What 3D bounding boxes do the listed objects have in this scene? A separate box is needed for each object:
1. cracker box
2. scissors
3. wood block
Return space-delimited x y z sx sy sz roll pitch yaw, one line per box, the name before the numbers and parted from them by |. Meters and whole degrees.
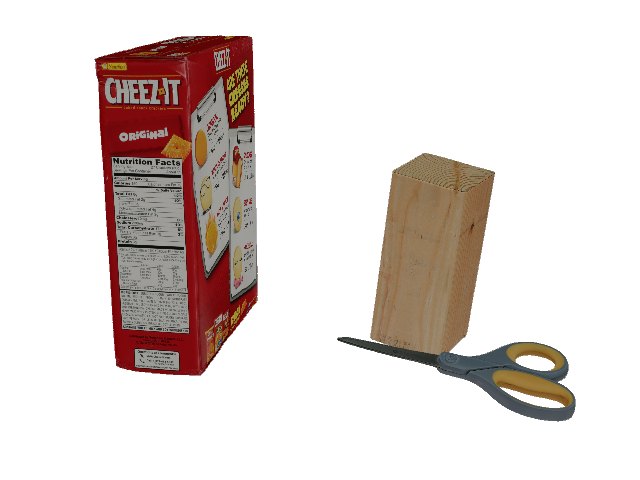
cracker box | -0.097 -0.032 0.763 0.072 0.214 0.164 2 15 11
scissors | 0.124 0.097 0.908 0.202 0.016 0.096 21 35 21
wood block | 0.125 0.018 1.205 0.090 0.206 0.090 18 26 25
